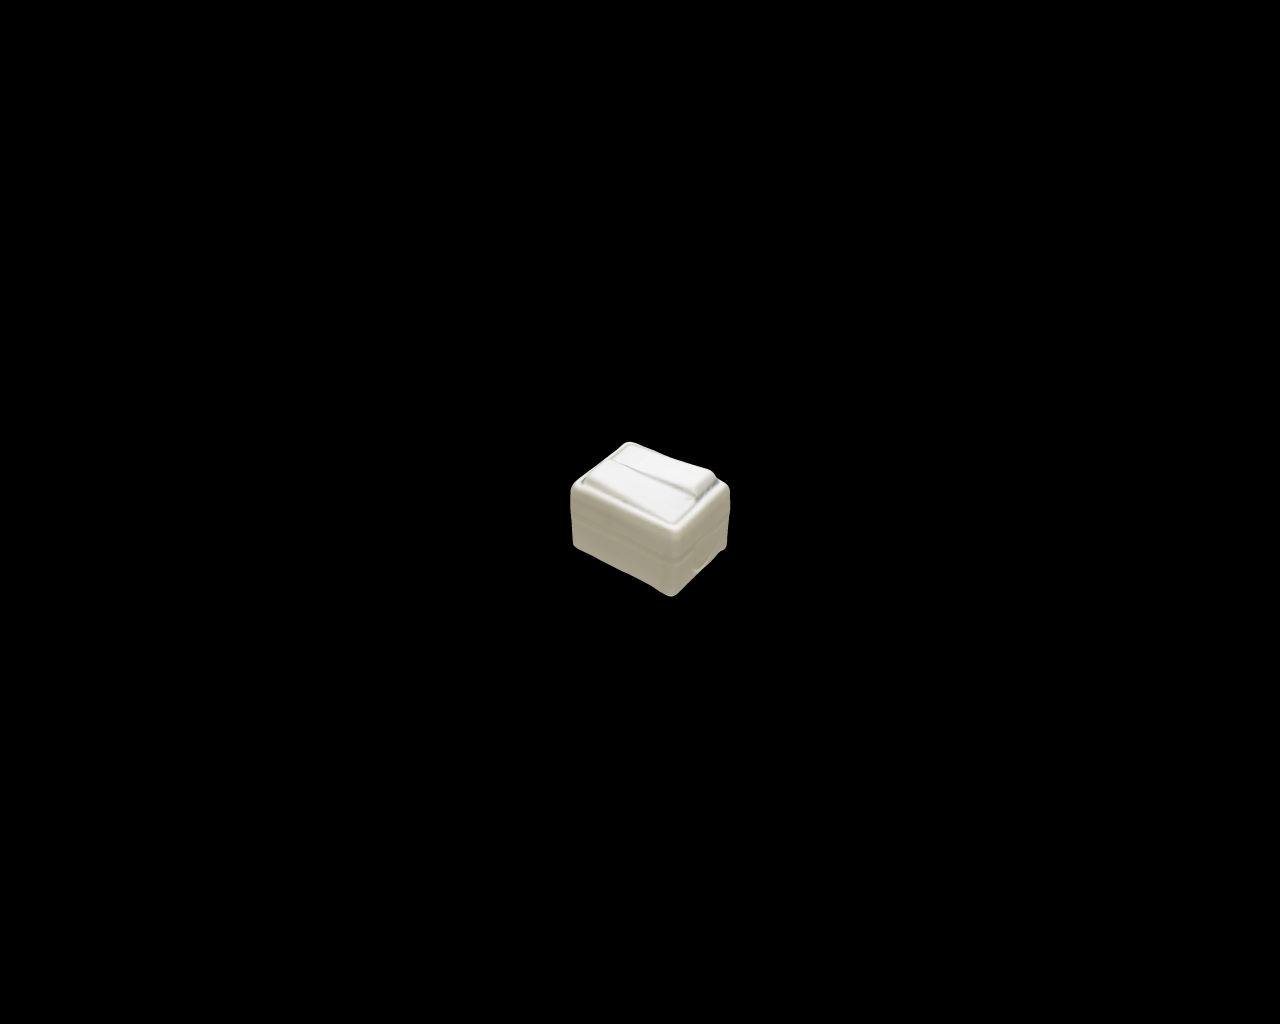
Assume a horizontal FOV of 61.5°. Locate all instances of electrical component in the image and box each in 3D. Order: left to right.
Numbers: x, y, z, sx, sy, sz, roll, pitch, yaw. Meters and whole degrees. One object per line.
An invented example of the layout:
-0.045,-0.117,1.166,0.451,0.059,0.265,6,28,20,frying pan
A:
0.001,-0.003,0.650,0.096,0.061,0.062,26,46,28,electrical component
